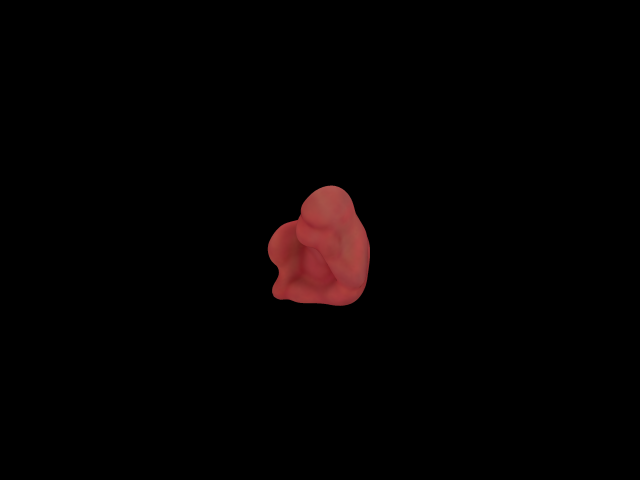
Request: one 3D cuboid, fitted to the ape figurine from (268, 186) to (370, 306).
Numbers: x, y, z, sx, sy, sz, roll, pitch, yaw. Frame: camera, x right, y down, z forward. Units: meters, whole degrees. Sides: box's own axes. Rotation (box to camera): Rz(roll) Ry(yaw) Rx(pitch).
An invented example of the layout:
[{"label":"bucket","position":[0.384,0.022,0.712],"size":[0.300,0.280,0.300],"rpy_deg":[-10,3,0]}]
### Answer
[{"label":"ape figurine","position":[0.004,0.001,0.400],"size":[0.076,0.092,0.077],"rpy_deg":[-26,49,-25]}]
